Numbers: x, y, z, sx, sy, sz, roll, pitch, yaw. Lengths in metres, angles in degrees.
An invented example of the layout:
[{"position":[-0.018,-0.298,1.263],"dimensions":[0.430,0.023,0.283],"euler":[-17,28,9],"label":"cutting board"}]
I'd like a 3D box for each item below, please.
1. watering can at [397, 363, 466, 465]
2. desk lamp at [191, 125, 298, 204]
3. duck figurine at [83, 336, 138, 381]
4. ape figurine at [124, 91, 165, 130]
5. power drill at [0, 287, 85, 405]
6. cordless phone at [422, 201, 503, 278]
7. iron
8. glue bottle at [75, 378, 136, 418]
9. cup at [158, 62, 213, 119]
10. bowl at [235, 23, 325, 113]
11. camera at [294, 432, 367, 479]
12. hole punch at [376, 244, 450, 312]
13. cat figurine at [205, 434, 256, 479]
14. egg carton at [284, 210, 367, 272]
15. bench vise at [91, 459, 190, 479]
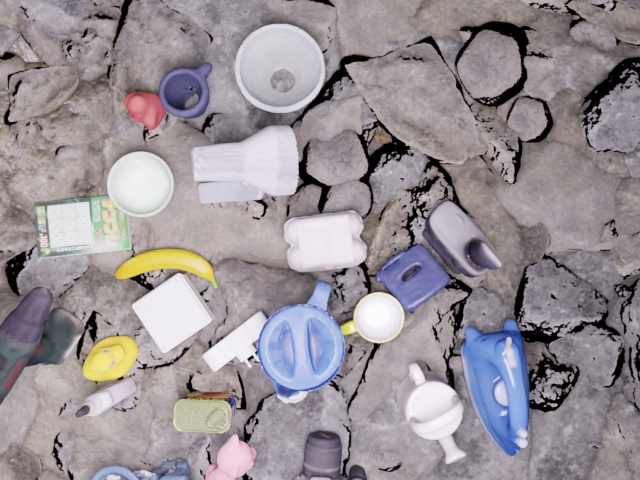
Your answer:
[{"position":[0.201,0.299,0.995],"dimensions":[0.173,0.194,0.101],"euler":[44,88,2],"label":"watering can"},{"position":[-0.134,-0.125,1.004],"dimensions":[0.203,0.213,0.118],"euler":[-6,87,0],"label":"desk lamp"},{"position":[-0.394,0.223,1.052],"dimensions":[0.104,0.086,0.077],"euler":[-32,88,-1],"label":"duck figurine"},{"position":[-0.331,-0.248,1.070],"dimensions":[0.076,0.092,0.078],"euler":[-24,88,-1],"label":"ape figurine"},{"position":[-0.498,0.175,0.993],"dimensions":[0.075,0.208,0.230],"euler":[32,88,2],"label":"power drill"},{"position":[0.260,-0.003,1.012],"dimensions":[0.094,0.185,0.147],"euler":[-44,88,-2],"label":"cordless phone"},{"position":[0.337,0.279,1.022],"dimensions":[0.118,0.141,0.258],"euler":[-11,88,0],"label":"iron"},{"position":[-0.386,0.284,1.006],"dimensions":[0.078,0.173,0.037],"euler":[-27,87,-1],"label":"glue bottle"},{"position":[-0.237,-0.275,1.069],"dimensions":[0.091,0.095,0.118],"euler":[39,88,2],"label":"cup"},{"position":[-0.074,-0.314,1.081],"dimensions":[0.167,0.074,0.167],"euler":[0,88,0],"label":"bowl"},{"position":[0.019,0.426,1.036],"dimensions":[0.143,0.101,0.137],"euler":[4,87,0],"label":"camera"},{"position":[0.168,0.069,1.056],"dimensions":[0.108,0.091,0.101],"euler":[-37,88,-1],"label":"hole punch"},{"position":[-0.162,0.409,1.029],"dimensions":[0.067,0.117,0.128],"euler":[31,88,2],"label":"cat figurine"},{"position":[0.010,0.004,1.070],"dimensions":[0.150,0.069,0.107],"euler":[-8,87,0],"label":"egg carton"},{"position":[-0.319,0.437,0.976],"dimensions":[0.207,0.219,0.121],"euler":[-24,87,-1],"label":"bench vise"}]
